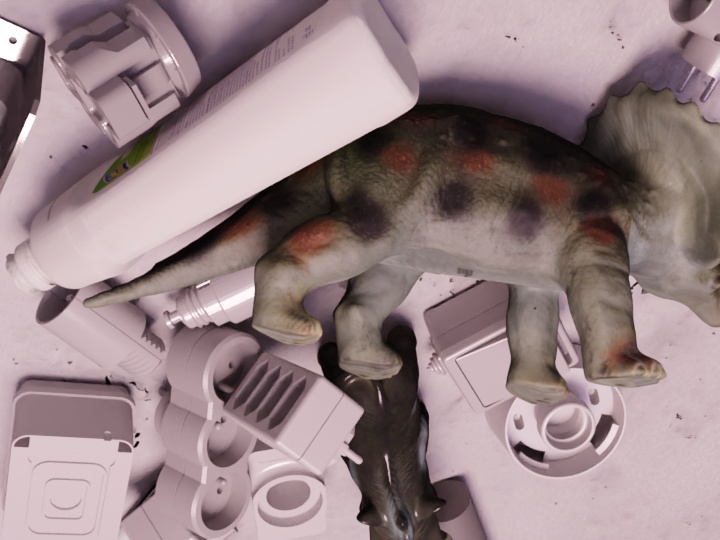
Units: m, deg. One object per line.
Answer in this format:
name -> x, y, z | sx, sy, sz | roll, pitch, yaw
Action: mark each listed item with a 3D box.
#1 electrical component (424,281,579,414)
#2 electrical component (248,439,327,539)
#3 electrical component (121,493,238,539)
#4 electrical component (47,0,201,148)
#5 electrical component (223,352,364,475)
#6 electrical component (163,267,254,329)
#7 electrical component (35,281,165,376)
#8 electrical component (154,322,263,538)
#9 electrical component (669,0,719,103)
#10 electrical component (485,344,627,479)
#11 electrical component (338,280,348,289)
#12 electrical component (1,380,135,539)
electrical component -> 0.090, 0.051, 0.726 | 0.096, 0.061, 0.061 | -29, 125, 6
electrical component -> -0.053, 0.145, 0.759 | 0.050, 0.055, 0.089 | -8, 125, -8
electrical component -> -0.112, 0.182, 0.761 | 0.076, 0.047, 0.083 | -39, 148, -6
electrical component -> -0.121, -0.106, 0.564 | 0.057, 0.078, 0.058 | -36, 133, -13
electrical component -> -0.029, 0.096, 0.657 | 0.076, 0.083, 0.047 | 41, 76, -27
electrical component -> -0.085, 0.015, 0.672 | 0.078, 0.040, 0.040 | -25, 126, 4
electrical component -> -0.156, 0.038, 0.669 | 0.043, 0.043, 0.081 | -38, 124, 13
electrical component -> -0.110, 0.099, 0.708 | 0.052, 0.074, 0.138 | -6, 107, -48
electrical component -> 0.218, -0.137, 0.639 | 0.077, 0.044, 0.079 | 16, 118, -23
electrical component -> 0.143, 0.102, 0.787 | 0.099, 0.064, 0.099 | -3, 111, -7
electrical component -> 0.000, 0.000, 0.686 | 0.061, 0.035, 0.035 | 3, 123, -13
electrical component -> -0.195, 0.133, 0.716 | 0.078, 0.057, 0.113 | 6, 122, -17
